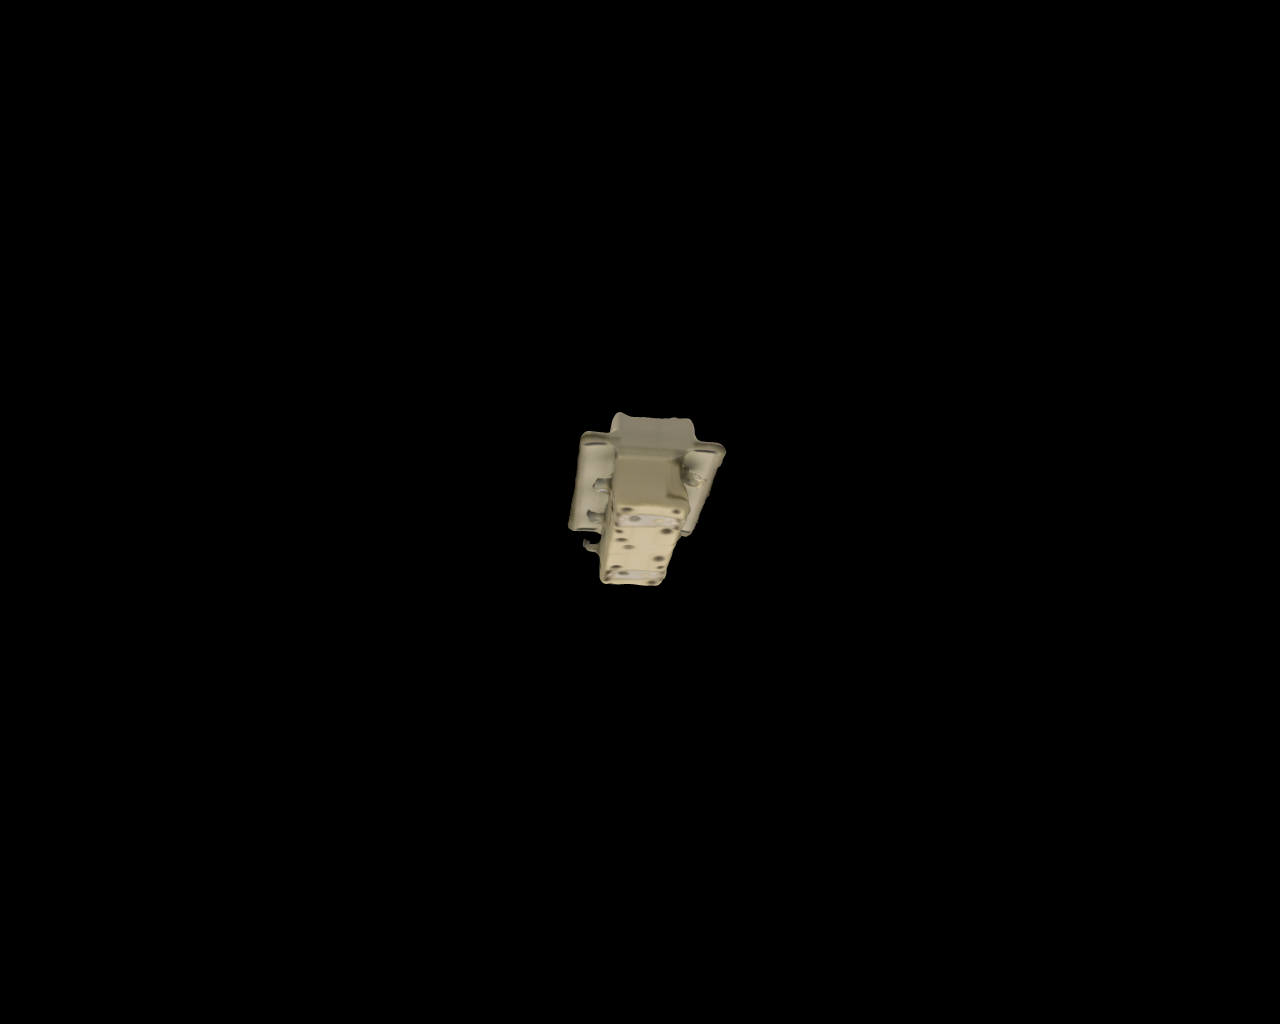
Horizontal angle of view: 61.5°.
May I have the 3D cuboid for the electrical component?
[{"bbox_3d":[0.001,-0.003,0.650,0.079,0.063,0.121,3,-26,-7],"label":"electrical component"}]
